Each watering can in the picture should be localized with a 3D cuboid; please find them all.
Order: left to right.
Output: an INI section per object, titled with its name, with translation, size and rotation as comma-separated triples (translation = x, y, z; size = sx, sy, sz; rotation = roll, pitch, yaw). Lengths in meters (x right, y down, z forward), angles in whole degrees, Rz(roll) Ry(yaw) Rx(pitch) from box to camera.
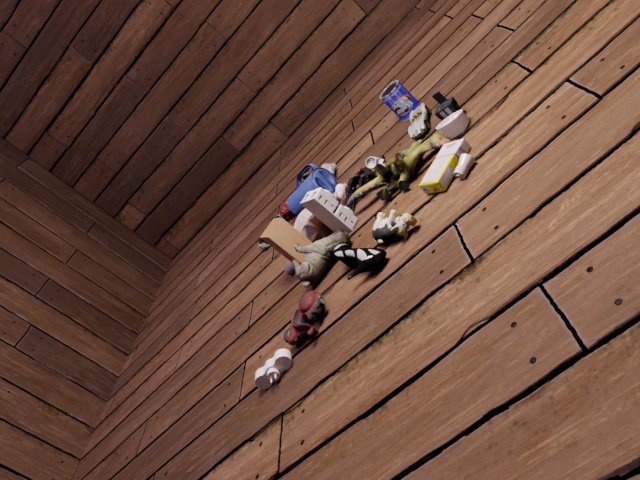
[watering can]
translation = 0.006, -0.102, 2.032
size = 0.349, 0.103, 0.226
rotation = -42, 20, -7

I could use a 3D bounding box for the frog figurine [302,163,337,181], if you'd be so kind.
[frog figurine]
translation = 0.020, -0.287, 2.365
size = 0.161, 0.124, 0.135
rotation = -18, -21, -49

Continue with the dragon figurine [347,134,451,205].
[dragon figurine]
translation = 0.273, -0.255, 1.785
size = 0.405, 0.121, 0.247
rotation = -24, 15, 46
